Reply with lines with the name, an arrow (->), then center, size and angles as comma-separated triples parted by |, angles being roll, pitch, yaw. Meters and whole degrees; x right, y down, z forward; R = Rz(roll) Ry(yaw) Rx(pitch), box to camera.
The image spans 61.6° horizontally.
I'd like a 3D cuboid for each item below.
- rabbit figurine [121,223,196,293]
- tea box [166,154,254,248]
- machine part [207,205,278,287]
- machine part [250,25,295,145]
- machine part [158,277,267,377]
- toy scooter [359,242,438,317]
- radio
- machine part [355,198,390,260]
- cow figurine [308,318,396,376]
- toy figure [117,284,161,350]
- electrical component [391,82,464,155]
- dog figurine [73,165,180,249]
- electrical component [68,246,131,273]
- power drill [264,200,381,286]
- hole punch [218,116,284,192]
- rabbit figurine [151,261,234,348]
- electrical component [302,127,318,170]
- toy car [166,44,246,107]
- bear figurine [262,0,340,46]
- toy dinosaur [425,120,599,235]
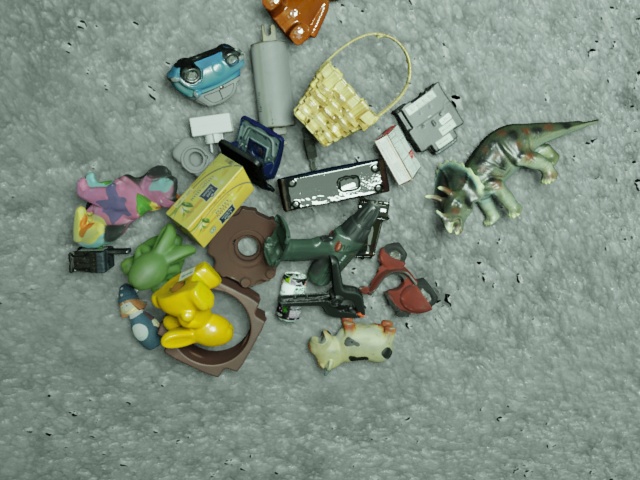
rabbit figurine -> -0.331, 0.052, 1.113 | 0.159, 0.170, 0.121 | -42, 101, 5
tea box -> -0.221, -0.080, 1.101 | 0.068, 0.098, 0.169 | 32, 76, 21
machine part -> -0.158, 0.014, 1.177 | 0.179, 0.056, 0.179 | -1, 99, -4
machine part -> -0.097, -0.317, 1.108 | 0.079, 0.079, 0.243 | -5, 102, -3
machine part -> -0.236, 0.181, 1.188 | 0.201, 0.087, 0.201 | 28, 97, -7
toy scooter -> 0.169, 0.107, 1.209 | 0.135, 0.075, 0.183 | -37, 98, 3
radio -> 0.027, -0.116, 1.127 | 0.230, 0.131, 0.073 | -13, 99, -2
machine part -> 0.111, -0.023, 1.199 | 0.084, 0.039, 0.138 | 10, 98, -11
cow figurine -> 0.070, 0.242, 1.225 | 0.195, 0.085, 0.127 | 4, 94, -6
toy figure -> -0.400, 0.168, 1.188 | 0.064, 0.058, 0.154 | -31, 100, -13
electrical component -> 0.236, -0.251, 1.155 | 0.115, 0.058, 0.134 | -33, 101, 4
dog figurine -> -0.389, -0.066, 1.122 | 0.219, 0.108, 0.191 | 7, 99, -8
electrical component -> -0.467, 0.040, 1.152 | 0.119, 0.075, 0.047 | 0, 101, -8
power drill -> -0.002, -0.003, 1.122 | 0.207, 0.086, 0.232 | 1, 132, -36
hole punch -> -0.137, -0.179, 1.110 | 0.142, 0.115, 0.092 | 30, 69, 10
rabbit figurine -> -0.250, 0.157, 1.085 | 0.162, 0.122, 0.173 | -32, 119, 5
electrical component -> -0.020, -0.194, 1.143 | 0.021, 0.063, 0.094 | -13, 102, -2
toy car -> -0.223, -0.328, 1.093 | 0.162, 0.109, 0.102 | -24, 124, -11
bear figurine -> -0.006, -0.483, 1.061 | 0.196, 0.132, 0.120 | -36, 104, 9
toy dinosaur -> 0.394, -0.167, 1.158 | 0.192, 0.131, 0.405 | 43, 89, -11
